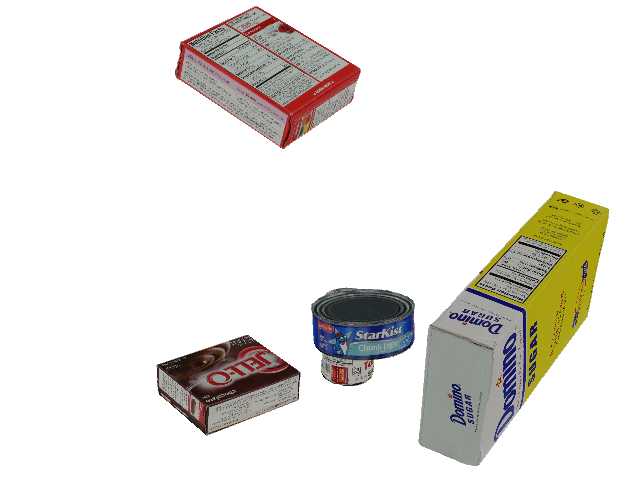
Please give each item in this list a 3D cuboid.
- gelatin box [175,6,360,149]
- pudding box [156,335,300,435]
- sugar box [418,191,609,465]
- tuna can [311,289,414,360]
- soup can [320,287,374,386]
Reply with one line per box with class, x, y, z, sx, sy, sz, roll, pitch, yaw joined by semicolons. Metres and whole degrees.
gelatin box;-0.032;-0.102;0.656;0.089;0.030;0.073;34;45;18
pudding box;-0.090;0.139;1.042;0.113;0.039;0.090;-18;31;-35
sugar box;0.122;0.050;0.657;0.048;0.093;0.176;19;38;25
tuna can;0.035;0.069;0.885;0.086;0.034;0.086;-2;15;0
soup can;0.033;0.119;1.307;0.068;0.102;0.068;1;28;0
